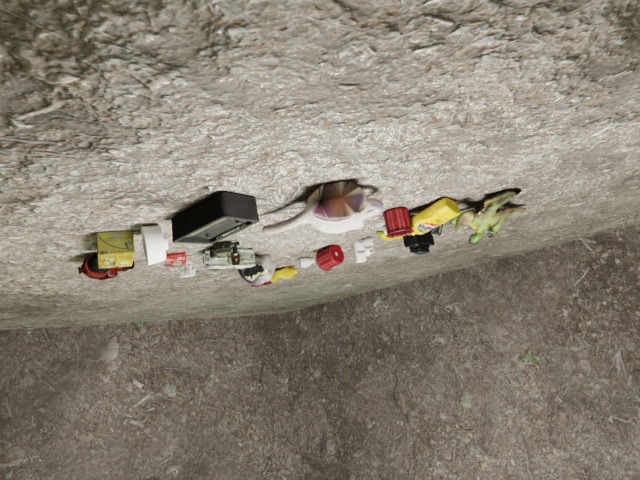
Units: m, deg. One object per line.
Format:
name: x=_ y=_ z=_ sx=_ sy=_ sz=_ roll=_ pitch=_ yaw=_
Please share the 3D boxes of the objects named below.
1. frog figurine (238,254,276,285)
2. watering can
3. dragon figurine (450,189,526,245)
frog figurine: x=-0.241 y=0.109 z=1.984 sx=0.138 sy=0.123 sz=0.159 roll=22 pitch=180 yaw=10
watering can: x=0.004 y=-0.070 z=1.391 sx=0.348 sy=0.105 sz=0.221 roll=-10 pitch=166 yaw=0
dragon figurine: x=0.603 y=-0.098 z=1.755 sx=0.413 sy=0.123 sz=0.238 roll=-21 pitch=164 yaw=-21
